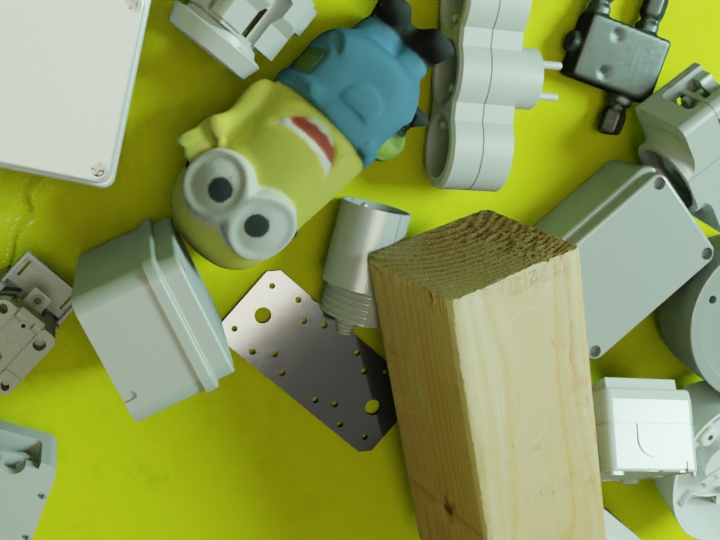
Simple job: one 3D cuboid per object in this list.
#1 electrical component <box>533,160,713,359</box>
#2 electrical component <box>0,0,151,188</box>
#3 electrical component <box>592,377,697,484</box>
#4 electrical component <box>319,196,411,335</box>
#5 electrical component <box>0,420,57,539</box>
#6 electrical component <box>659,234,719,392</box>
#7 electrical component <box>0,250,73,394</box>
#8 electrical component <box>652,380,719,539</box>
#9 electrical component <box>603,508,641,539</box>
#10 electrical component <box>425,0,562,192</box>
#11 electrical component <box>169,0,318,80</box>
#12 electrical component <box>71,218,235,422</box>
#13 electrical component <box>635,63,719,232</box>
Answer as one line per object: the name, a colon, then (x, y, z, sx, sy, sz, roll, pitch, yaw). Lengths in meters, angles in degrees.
electrical component: (0.156, -0.007, 0.685, 0.113, 0.057, 0.078, -41, 110, -2)
electrical component: (-0.176, -0.109, 0.573, 0.109, 0.056, 0.108, 11, 100, -17)
electrical component: (0.167, 0.107, 0.704, 0.062, 0.096, 0.061, 4, 74, -15)
electrical component: (0.000, 0.000, 0.653, 0.043, 0.043, 0.081, 12, 100, -17)
electrical component: (-0.213, 0.137, 0.623, 0.050, 0.056, 0.089, 20, 97, -19)
electrical component: (0.252, 0.026, 0.716, 0.108, 0.060, 0.108, -3, 104, -14)
electrical component: (-0.196, 0.035, 0.599, 0.042, 0.064, 0.081, 42, 90, -21)
electrical component: (0.243, 0.126, 0.733, 0.099, 0.064, 0.099, -6, 117, -13)
electrical component: (0.143, 0.201, 0.732, 0.050, 0.056, 0.089, 40, 91, -20)
electrical component: (0.086, -0.115, 0.643, 0.074, 0.052, 0.138, 2, 102, -15)
electrical component: (-0.067, -0.143, 0.590, 0.057, 0.058, 0.078, -51, 142, 3)
electrical component: (-0.113, 0.023, 0.592, 0.057, 0.113, 0.078, -26, 108, -5)
electrical component: (0.215, -0.074, 0.678, 0.056, 0.050, 0.089, -37, 126, -4)
